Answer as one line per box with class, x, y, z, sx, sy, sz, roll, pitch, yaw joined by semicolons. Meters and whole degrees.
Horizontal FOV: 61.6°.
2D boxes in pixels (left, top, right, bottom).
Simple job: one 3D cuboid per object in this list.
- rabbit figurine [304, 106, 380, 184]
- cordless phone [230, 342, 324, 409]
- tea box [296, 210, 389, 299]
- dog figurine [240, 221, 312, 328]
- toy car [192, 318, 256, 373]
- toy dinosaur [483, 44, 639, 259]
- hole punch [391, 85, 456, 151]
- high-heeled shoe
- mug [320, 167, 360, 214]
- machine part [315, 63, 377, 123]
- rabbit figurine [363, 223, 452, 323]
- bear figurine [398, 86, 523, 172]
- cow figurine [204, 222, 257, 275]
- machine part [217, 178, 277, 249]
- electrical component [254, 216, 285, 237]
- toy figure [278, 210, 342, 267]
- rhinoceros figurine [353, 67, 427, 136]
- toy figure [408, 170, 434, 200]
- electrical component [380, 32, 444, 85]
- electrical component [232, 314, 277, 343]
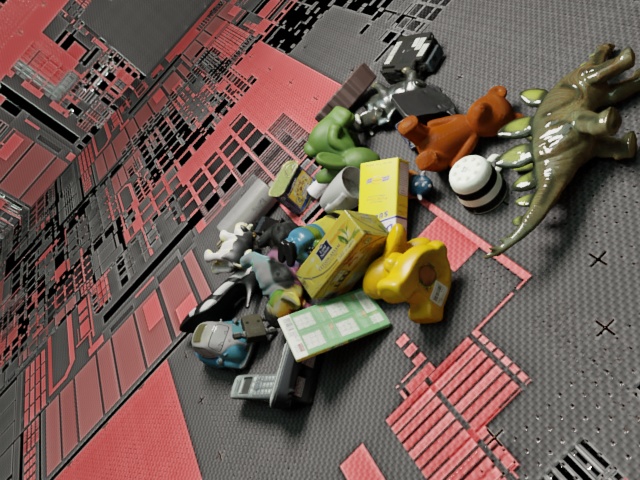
rabbit figurine;0.053;-0.197;1.198;0.159;0.121;0.170;-34;56;-22
cordless phone;-0.092;0.245;1.021;0.184;0.088;0.146;-14;51;42
tea box;0.045;0.030;1.002;0.169;0.098;0.068;-52;56;23
dog figurine;-0.058;0.077;1.108;0.191;0.108;0.219;-47;42;-1
toy car;-0.218;0.214;1.151;0.162;0.102;0.109;-3;57;40
toy dinosaur;0.394;-0.164;0.867;0.199;0.105;0.471;-6;46;51
hole punch;0.219;-0.258;1.137;0.116;0.092;0.142;-14;39;-4
high-heeled shoe;-0.230;0.126;1.254;0.249;0.086;0.145;-21;44;25
mug;0.045;-0.089;1.150;0.107;0.081;0.109;-39;14;49
machine part;0.064;-0.348;1.314;0.179;0.056;0.179;-49;7;8
rabbit figurine;0.135;0.054;0.930;0.173;0.122;0.162;-19;52;60
bear figurine;0.269;-0.210;1.006;0.196;0.132;0.120;-31;67;29
cow figurine;-0.188;0.011;1.255;0.098;0.068;0.167;-3;34;26
machine part;-0.181;-0.072;1.368;0.243;0.079;0.079;-48;38;2
electrical component;-0.114;-0.020;1.261;0.119;0.074;0.048;6;63;42
toy figure;0.000;-0.002;1.069;0.082;0.180;0.089;44;134;32
rhinoceros figurine;0.161;-0.312;1.240;0.190;0.073;0.112;-26;54;25
toy figure;0.167;-0.114;1.078;0.058;0.064;0.155;-28;29;-37
electrical component;0.224;-0.430;1.280;0.134;0.058;0.115;20;77;50
electrical component;-0.139;0.181;1.115;0.063;0.094;0.021;-118;30;-41
